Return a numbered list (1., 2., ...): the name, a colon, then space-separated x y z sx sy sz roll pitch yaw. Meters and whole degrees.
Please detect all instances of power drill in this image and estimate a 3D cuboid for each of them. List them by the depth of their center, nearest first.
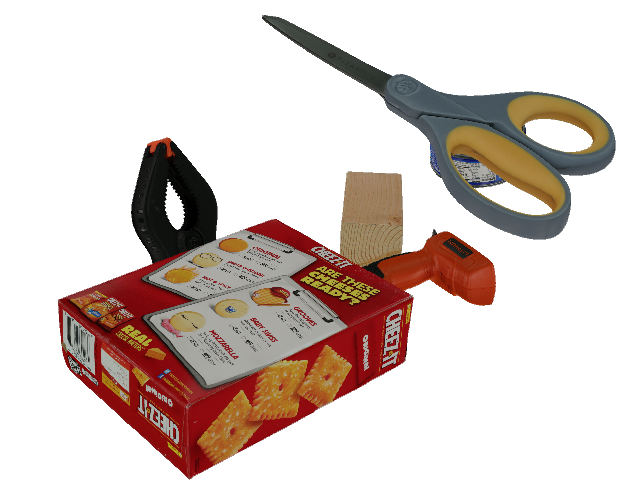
1. power drill: 0.081 0.052 1.087 0.187 0.057 0.185 -12 28 -22

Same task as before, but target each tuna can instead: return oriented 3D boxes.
1. tuna can: 0.139 -0.086 0.946 0.086 0.034 0.086 -5 40 4

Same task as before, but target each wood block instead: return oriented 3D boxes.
1. wood block: 0.079 -0.026 1.631 0.091 0.090 0.206 3 25 2

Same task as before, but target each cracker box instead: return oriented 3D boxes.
1. cracker box: -0.062 0.071 0.805 0.213 0.072 0.164 -22 38 -38

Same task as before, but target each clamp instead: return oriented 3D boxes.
1. clamp: -0.123 0.007 1.020 0.036 0.210 0.164 -8 0 44

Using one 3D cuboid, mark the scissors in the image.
1. scissors: 0.062 -0.074 0.530 0.096 0.016 0.202 -25 53 -22
